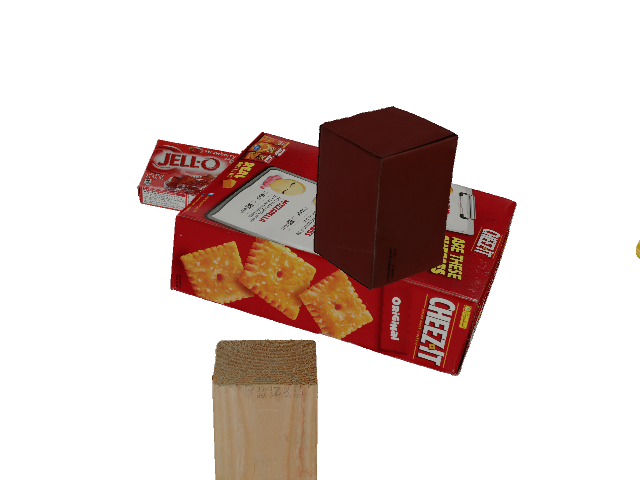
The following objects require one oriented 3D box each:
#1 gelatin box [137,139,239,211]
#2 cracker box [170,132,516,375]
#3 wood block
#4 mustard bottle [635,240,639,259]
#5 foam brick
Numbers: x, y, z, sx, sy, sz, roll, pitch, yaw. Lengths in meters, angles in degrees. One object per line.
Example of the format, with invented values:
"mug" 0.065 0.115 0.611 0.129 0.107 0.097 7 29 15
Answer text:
"gelatin box" -0.134 -0.064 1.088 0.089 0.073 0.030 11 -44 3
"cracker box" 0.021 0.004 0.783 0.214 0.072 0.164 17 30 12
"wood block" -0.048 0.200 0.950 0.090 0.206 0.091 0 20 -2
"mustard bottle" 0.263 0.043 0.642 0.096 0.058 0.192 -20 32 -21
"foam brick" 0.032 -0.023 0.557 0.052 0.078 0.051 -17 36 -33
